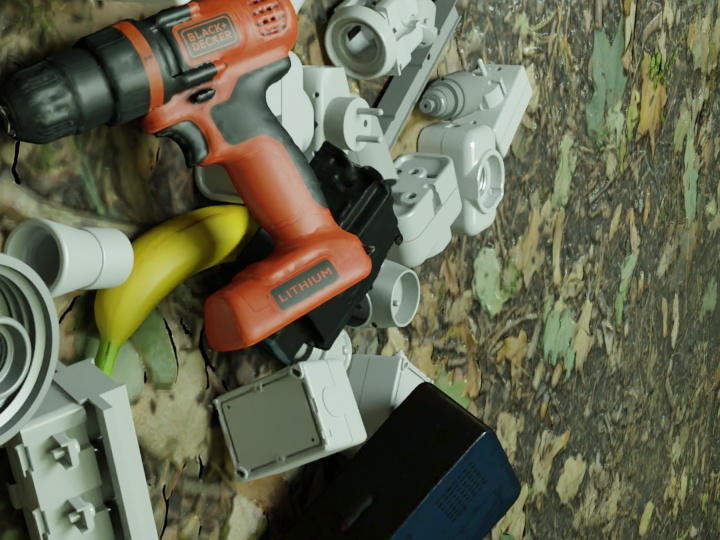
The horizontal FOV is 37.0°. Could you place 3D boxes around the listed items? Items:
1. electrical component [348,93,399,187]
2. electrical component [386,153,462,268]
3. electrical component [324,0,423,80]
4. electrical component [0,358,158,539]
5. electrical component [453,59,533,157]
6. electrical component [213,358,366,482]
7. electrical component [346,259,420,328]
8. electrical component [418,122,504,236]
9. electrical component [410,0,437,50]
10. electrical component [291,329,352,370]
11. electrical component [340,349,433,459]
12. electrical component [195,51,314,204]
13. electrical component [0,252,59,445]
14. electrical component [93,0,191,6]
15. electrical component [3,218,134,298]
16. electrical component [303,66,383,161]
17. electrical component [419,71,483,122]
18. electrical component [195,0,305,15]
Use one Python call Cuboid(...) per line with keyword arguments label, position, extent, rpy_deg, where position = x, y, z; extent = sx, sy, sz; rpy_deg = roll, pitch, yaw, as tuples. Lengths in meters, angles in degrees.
Cuboid(label="electrical component", position=(-0.004, -0.097, 0.802), extent=(0.043, 0.043, 0.081), rpy_deg=(-3, 72, -59))
Cuboid(label="electrical component", position=(0.043, -0.047, 0.895), extent=(0.095, 0.054, 0.059), rpy_deg=(-51, 138, -40))
Cuboid(label="electrical component", position=(0.009, -0.177, 0.803), extent=(0.057, 0.058, 0.078), rpy_deg=(-53, 139, -44))
Cuboid(label="electrical component", position=(-0.157, 0.120, 0.596), extent=(0.063, 0.079, 0.121), rpy_deg=(-21, 118, -31))
Cuboid(label="electrical component", position=(0.117, -0.161, 0.995), extent=(0.083, 0.047, 0.075), rpy_deg=(-64, 145, -26))
Cuboid(label="electrical component", position=(-0.052, 0.105, 0.746), extent=(0.061, 0.096, 0.061), rpy_deg=(1, 67, -59))
Cuboid(label="electrical component", position=(0.000, 0.000, 0.813), extent=(0.044, 0.077, 0.079), rpy_deg=(-37, 128, -49))
Cuboid(label="electrical component", position=(0.091, -0.081, 0.960), extent=(0.054, 0.059, 0.095), rpy_deg=(-30, 122, -53))
Cuboid(label="electrical component", position=(0.040, -0.210, 0.859), extent=(0.048, 0.048, 0.062), rpy_deg=(24, 70, -58))
Cuboid(label="electrical component", position=(-0.040, 0.058, 0.796), extent=(0.062, 0.048, 0.048), rpy_deg=(24, 77, -51))
Cuboid(label="electrical component", position=(0.016, 0.111, 0.890), extent=(0.062, 0.061, 0.096), rpy_deg=(41, 56, -53))
Cuboid(label="electrical component", position=(-0.069, -0.095, 0.697), extent=(0.059, 0.054, 0.095), rpy_deg=(-21, 115, -56))
Cuboid(label="electrical component", position=(-0.194, 0.038, 0.517), extent=(0.108, 0.060, 0.108), rpy_deg=(-21, 116, -55))
Cuboid(label="electrical component", position=(-0.108, -0.184, 0.557), extent=(0.108, 0.109, 0.056), rpy_deg=(-49, 139, -42))
Cuboid(label="electrical component", position=(-0.156, -0.006, 0.590), extent=(0.065, 0.044, 0.044), rpy_deg=(-3, 100, -64))
Cuboid(label="electrical component", position=(-0.018, -0.103, 0.754), extent=(0.043, 0.079, 0.077), rpy_deg=(-18, 113, -56))
Cuboid(label="electrical component", position=(0.076, -0.149, 0.936), extent=(0.078, 0.040, 0.040), rpy_deg=(-29, 122, -53))
Cuboid(label="electrical component", position=(-0.074, -0.192, 0.667), extent=(0.055, 0.050, 0.089), rpy_deg=(-64, 145, -26))
